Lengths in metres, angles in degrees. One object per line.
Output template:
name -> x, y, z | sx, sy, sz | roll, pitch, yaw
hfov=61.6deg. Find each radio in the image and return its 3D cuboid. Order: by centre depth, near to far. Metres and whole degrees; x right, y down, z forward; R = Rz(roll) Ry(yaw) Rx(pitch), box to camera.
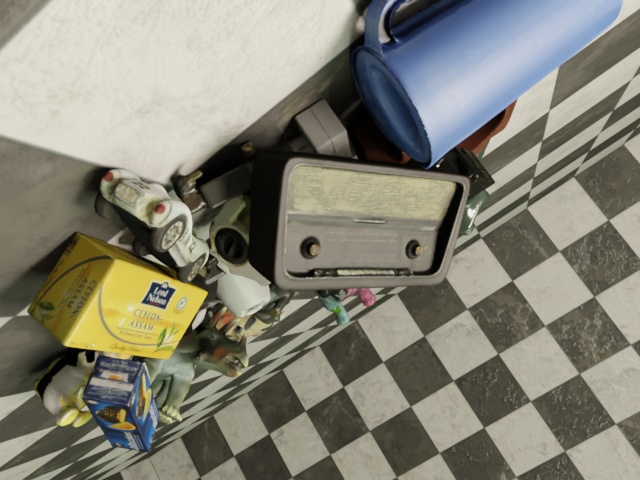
radio -> 0.041, -0.018, 0.565 | 0.229, 0.073, 0.131 | 2, 105, -29

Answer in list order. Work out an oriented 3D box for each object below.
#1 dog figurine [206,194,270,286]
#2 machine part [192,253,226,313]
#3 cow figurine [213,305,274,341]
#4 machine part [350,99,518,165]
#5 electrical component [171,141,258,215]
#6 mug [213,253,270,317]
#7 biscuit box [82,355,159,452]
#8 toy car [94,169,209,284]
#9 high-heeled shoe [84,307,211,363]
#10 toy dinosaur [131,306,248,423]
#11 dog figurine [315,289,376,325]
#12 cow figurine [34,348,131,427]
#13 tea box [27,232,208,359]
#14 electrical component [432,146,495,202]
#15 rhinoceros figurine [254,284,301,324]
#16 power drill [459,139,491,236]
dog figurine -> -0.039, -0.036, 0.695 | 0.173, 0.121, 0.190 | 4, -155, 22
machine part -> -0.159, 0.044, 0.691 | 0.039, 0.084, 0.138 | -52, 164, -34
cow figurine -> -0.165, 0.165, 1.081 | 0.127, 0.085, 0.195 | -35, 164, 35
machine part -> 0.144, -0.147, 0.694 | 0.201, 0.087, 0.201 | -33, 167, 4
electrical component -> -0.099, -0.064, 0.556 | 0.102, 0.045, 0.078 | -28, -167, -6
mug -> -0.114, 0.055, 0.780 | 0.081, 0.107, 0.109 | -36, 162, 21
biscuit box -> -0.266, 0.230, 0.736 | 0.063, 0.059, 0.202 | 10, 143, -1
toy car -> -0.158, -0.011, 0.531 | 0.056, 0.073, 0.201 | -57, 172, -17
high-heeled shoe -> -0.226, 0.076, 0.722 | 0.249, 0.086, 0.145 | -31, 150, -46
toy dinosaur -> -0.266, 0.207, 0.935 | 0.405, 0.131, 0.192 | -26, -145, 54
dog figurine -> 0.019, 0.065, 1.118 | 0.108, 0.192, 0.219 | -32, 131, 10
cow figurine -> -0.345, 0.187, 0.804 | 0.167, 0.098, 0.068 | -50, 161, -7
tea box -> -0.210, 0.067, 0.586 | 0.098, 0.068, 0.169 | -60, 154, -3
electrical component -> 0.165, -0.067, 0.716 | 0.115, 0.058, 0.134 | -37, 165, 26
rhinoceros figurine -> -0.077, 0.086, 0.999 | 0.190, 0.073, 0.112 | -59, 172, 32
power drill -> 0.221, -0.072, 0.927 | 0.207, 0.086, 0.232 | 32, 85, -57
